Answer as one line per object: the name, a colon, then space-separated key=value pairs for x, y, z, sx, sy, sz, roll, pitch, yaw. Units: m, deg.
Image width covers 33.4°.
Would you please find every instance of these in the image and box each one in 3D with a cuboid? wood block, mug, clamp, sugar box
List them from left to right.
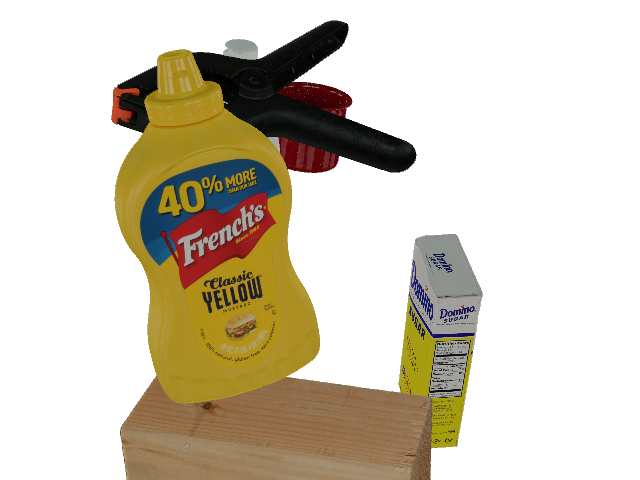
clamp: x=-0.042 y=-0.096 z=0.767 sx=0.209 sy=0.036 sz=0.165 roll=-11 pitch=49 yaw=-24
wood block: x=-0.028 y=0.159 z=0.774 sx=0.206 sy=0.090 sz=0.090 roll=6 pitch=29 yaw=14
mug: x=-0.010 y=-0.133 z=1.238 sx=0.093 sy=0.081 sz=0.117 roll=17 pitch=27 yaw=17
sugar box: x=0.103 y=0.091 z=0.953 sx=0.048 sy=0.176 sz=0.093 roll=-4 pitch=34 yaw=-7

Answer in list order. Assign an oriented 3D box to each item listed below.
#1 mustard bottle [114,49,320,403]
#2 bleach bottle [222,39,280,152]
mustard bottle: x=-0.061 y=-0.010 z=0.587 sx=0.096 sy=0.191 sz=0.058 roll=-16 pitch=23 yaw=-14
bleach bottle: x=-0.074 y=-0.061 z=0.993 sx=0.103 sy=0.251 sz=0.068 roll=20 pitch=33 yaw=21
